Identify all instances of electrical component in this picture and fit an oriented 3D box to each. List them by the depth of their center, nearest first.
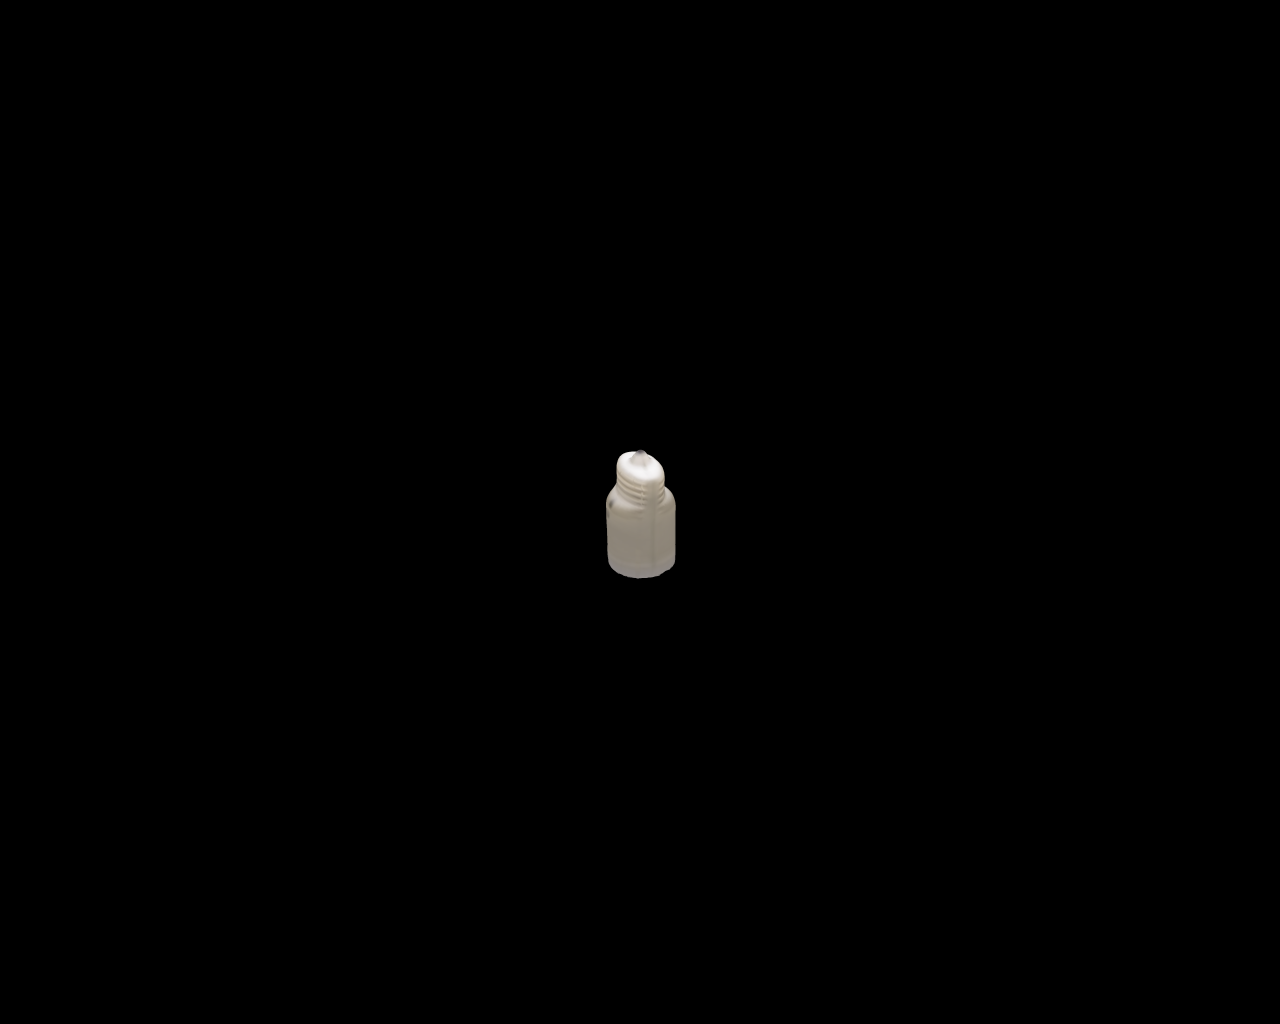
[{"bbox_3d":[0.001,-0.003,0.650,0.043,0.080,0.043,0,30,0],"label":"electrical component"}]
